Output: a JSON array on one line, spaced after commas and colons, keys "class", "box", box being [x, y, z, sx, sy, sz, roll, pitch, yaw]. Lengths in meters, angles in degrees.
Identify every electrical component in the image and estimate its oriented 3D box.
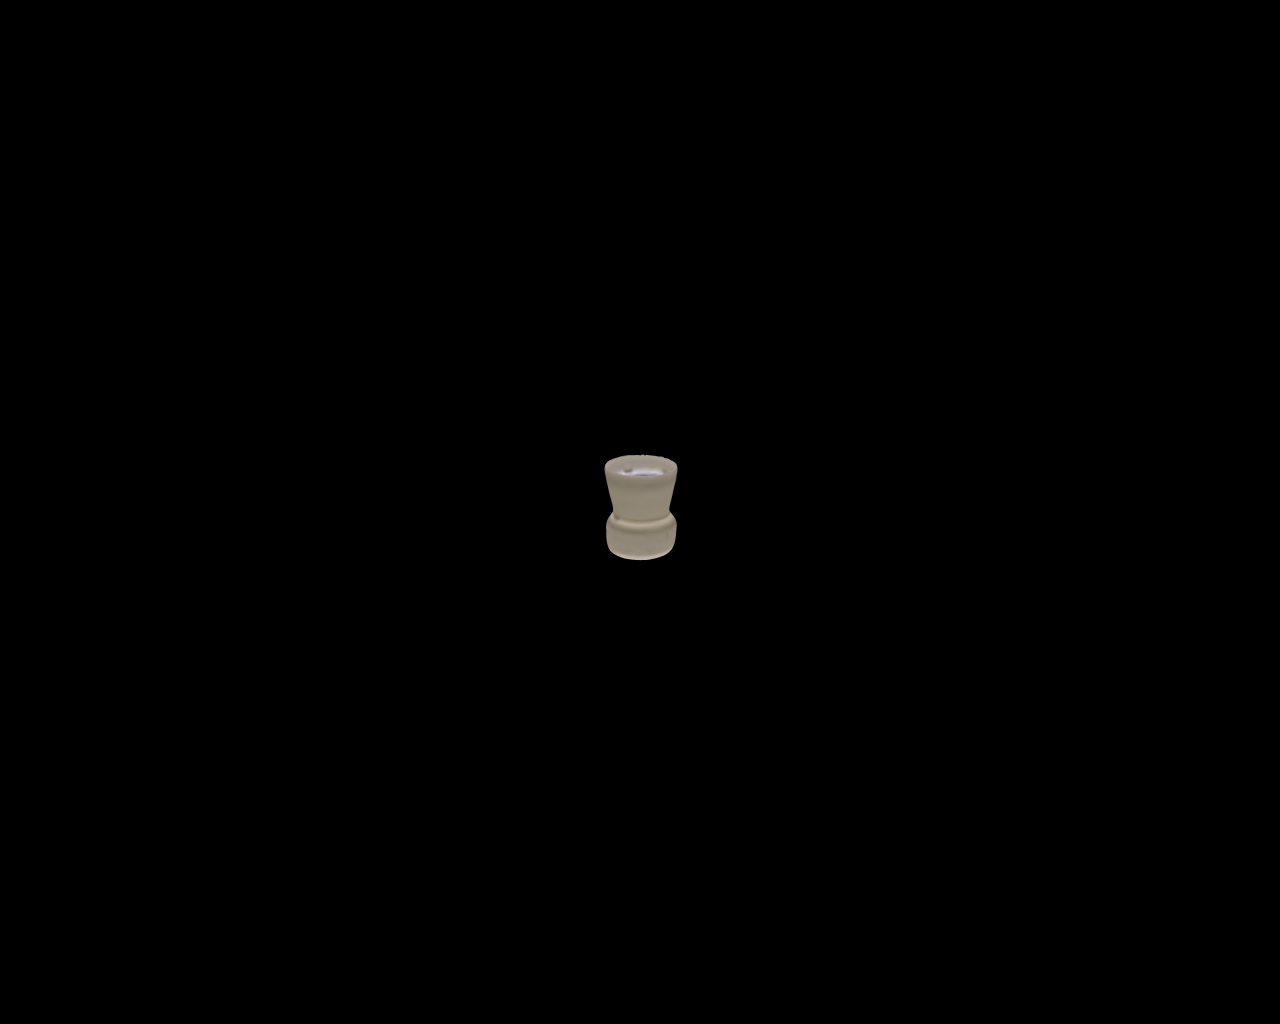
[{"class": "electrical component", "box": [0.001, -0.003, 0.650, 0.045, 0.055, 0.045, 0, 20, 0]}]
